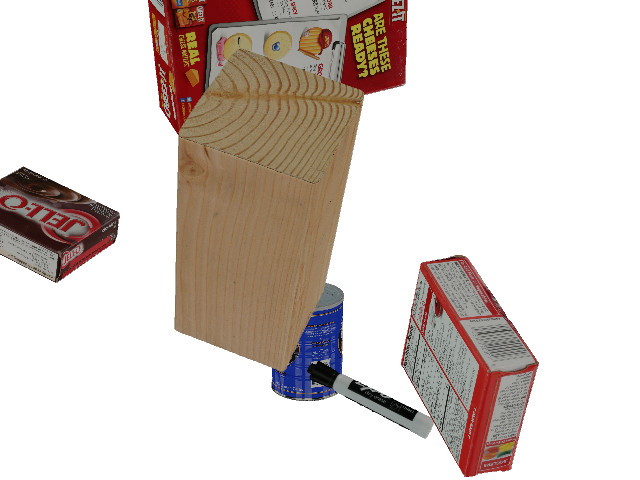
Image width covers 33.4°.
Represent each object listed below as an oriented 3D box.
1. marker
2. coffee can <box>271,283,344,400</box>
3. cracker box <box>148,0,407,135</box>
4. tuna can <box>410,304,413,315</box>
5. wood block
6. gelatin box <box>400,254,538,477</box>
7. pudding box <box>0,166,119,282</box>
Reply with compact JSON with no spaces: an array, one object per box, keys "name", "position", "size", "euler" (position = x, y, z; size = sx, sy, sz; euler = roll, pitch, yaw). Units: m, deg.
[{"name":"marker","position":[0.042,0.138,0.938],"size":[0.121,0.020,0.020],"euler":[25,8,17]},{"name":"coffee can","position":[-0.019,0.140,1.497],"size":[0.103,0.140,0.103],"euler":[0,18,0]},{"name":"cracker box","position":[-0.035,-0.192,0.897],"size":[0.213,0.164,0.072],"euler":[-16,39,-18]},{"name":"tuna can","position":[0.147,0.100,1.266],"size":[0.033,0.086,0.086],"euler":[-35,15,-23]},{"name":"wood block","position":[-0.040,-0.014,0.723],"size":[0.091,0.090,0.206],"euler":[21,-39,8]},{"name":"gelatin box","position":[0.074,0.063,0.545],"size":[0.030,0.073,0.089],"euler":[-7,37,-17]},{"name":"pudding box","position":[-0.251,-0.016,0.953],"size":[0.113,0.039,0.089],"euler":[23,31,16]}]
